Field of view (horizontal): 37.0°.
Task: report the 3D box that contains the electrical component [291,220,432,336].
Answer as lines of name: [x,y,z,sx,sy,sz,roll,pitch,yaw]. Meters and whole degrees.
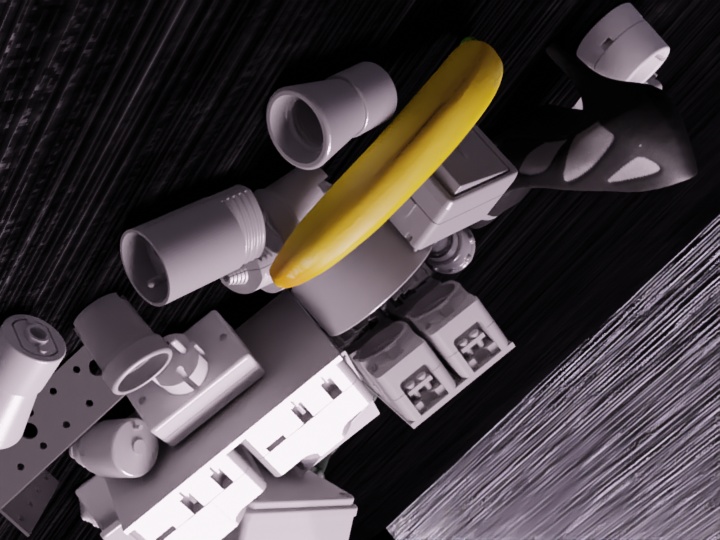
electrical component: [0.000,0.000,0.770,0.099,0.064,0.099,-48,175,-5]

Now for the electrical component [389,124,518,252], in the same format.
electrical component: [0.062,-0.066,0.748,0.096,0.061,0.061,-26,159,-42]

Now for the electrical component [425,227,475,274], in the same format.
electrical component: [0.069,-0.024,0.923,0.048,0.048,0.062,-43,158,12]

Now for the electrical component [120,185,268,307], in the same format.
electrical component: [-0.083,-0.016,0.580,0.081,0.043,0.043,-28,161,-37]

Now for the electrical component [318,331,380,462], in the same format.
electrical component: [-0.071,0.128,0.935,0.150,0.062,0.089,-37,131,-12]

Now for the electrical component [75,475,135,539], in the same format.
electrical component: [-0.183,0.183,0.899,0.100,0.048,0.099,-36,164,-13]

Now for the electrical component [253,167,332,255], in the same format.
electrical component: [-0.040,-0.037,0.632,0.046,0.040,0.040,-39,166,-23]

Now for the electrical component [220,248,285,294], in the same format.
electrical component: [-0.053,-0.009,0.670,0.081,0.043,0.043,-27,160,-41]

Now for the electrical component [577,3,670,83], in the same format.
electrical component: [0.202,-0.167,0.822,0.055,0.047,0.055,-37,165,-12]

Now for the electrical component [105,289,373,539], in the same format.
electrical component: [-0.092,0.114,0.782,0.186,0.105,0.060,-39,125,-3]

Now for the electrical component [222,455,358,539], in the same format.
electrical component: [-0.078,0.188,0.841,0.109,0.109,0.056,8,96,-40]

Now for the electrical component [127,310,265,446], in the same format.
electrical component: [-0.120,0.067,0.726,0.083,0.047,0.075,-38,152,-5]

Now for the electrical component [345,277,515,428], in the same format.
electrical component: [0.044,0.059,0.938,0.105,0.060,0.186,-38,-166,-7]

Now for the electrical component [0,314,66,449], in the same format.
electrical component: [-0.181,0.055,0.557,0.065,0.044,0.044,-52,162,23]

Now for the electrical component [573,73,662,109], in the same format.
electrical component: [0.227,-0.150,0.940,0.064,0.042,0.081,-29,162,-38]

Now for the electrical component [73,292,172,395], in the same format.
electrical component: [-0.136,0.041,0.611,0.040,0.046,0.040,-37,165,-12]

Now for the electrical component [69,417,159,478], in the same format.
electrical component: [-0.175,0.124,0.746,0.078,0.040,0.040,-11,-173,40]

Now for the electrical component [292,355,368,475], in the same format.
electrical component: [-0.041,0.106,0.860,0.096,0.061,0.061,-45,-150,-8]

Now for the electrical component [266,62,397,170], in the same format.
electrical component: [-0.012,-0.084,0.564,0.065,0.044,0.044,-33,164,-41]
